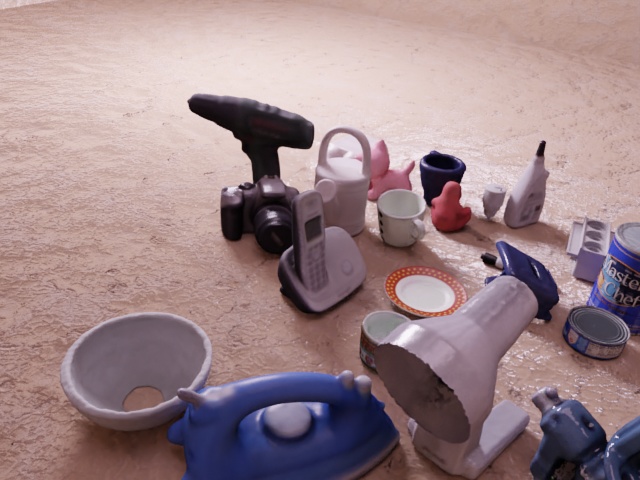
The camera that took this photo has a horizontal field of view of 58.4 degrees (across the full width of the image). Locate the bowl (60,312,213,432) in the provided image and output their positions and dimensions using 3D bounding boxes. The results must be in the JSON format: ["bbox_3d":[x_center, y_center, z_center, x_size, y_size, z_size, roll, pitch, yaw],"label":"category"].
[{"bbox_3d":[-0.208,0.163,0.669,0.167,0.075,0.167,4,33,-2],"label":"bowl"}]

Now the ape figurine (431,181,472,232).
[{"bbox_3d":[0.245,-0.067,1.075,0.077,0.092,0.076,31,41,35],"label":"ape figurine"}]

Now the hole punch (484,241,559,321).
[{"bbox_3d":[0.317,0.059,0.889,0.101,0.091,0.108,5,33,0],"label":"hole punch"}]

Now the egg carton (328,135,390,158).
[{"bbox_3d":[0.079,-0.180,1.249,0.107,0.069,0.151,26,38,29],"label":"egg carton"}]

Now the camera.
[{"bbox_3d":[-0.098,-0.044,0.983,0.143,0.101,0.136,-2,33,-11],"label":"camera"}]

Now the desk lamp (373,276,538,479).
[{"bbox_3d":[0.152,0.149,0.613,0.204,0.214,0.117,-24,42,-37],"label":"desk lamp"}]

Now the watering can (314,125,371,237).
[{"bbox_3d":[0.040,-0.106,1.012,0.101,0.194,0.172,3,33,-3],"label":"watering can"}]

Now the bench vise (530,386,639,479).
[{"bbox_3d":[0.294,0.203,0.542,0.206,0.220,0.122,25,38,28],"label":"bench vise"}]

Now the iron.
[{"bbox_3d":[-0.027,0.186,0.596,0.259,0.141,0.118,-6,34,-17],"label":"iron"}]

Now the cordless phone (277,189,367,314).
[{"bbox_3d":[0.008,0.003,0.846,0.093,0.185,0.148,26,38,29],"label":"cordless phone"}]

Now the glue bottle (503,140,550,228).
[{"bbox_3d":[0.401,-0.108,1.085,0.078,0.173,0.037,-13,37,-26],"label":"glue bottle"}]

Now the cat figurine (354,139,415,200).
[{"bbox_3d":[0.130,-0.142,1.152,0.127,0.118,0.067,6,33,2],"label":"cat figurine"}]

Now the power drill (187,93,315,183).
[{"bbox_3d":[-0.127,-0.163,1.065,0.229,0.208,0.075,3,33,-4],"label":"power drill"}]

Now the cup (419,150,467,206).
[{"bbox_3d":[0.237,-0.122,1.157,0.092,0.095,0.117,-1,33,-9],"label":"cup"}]
